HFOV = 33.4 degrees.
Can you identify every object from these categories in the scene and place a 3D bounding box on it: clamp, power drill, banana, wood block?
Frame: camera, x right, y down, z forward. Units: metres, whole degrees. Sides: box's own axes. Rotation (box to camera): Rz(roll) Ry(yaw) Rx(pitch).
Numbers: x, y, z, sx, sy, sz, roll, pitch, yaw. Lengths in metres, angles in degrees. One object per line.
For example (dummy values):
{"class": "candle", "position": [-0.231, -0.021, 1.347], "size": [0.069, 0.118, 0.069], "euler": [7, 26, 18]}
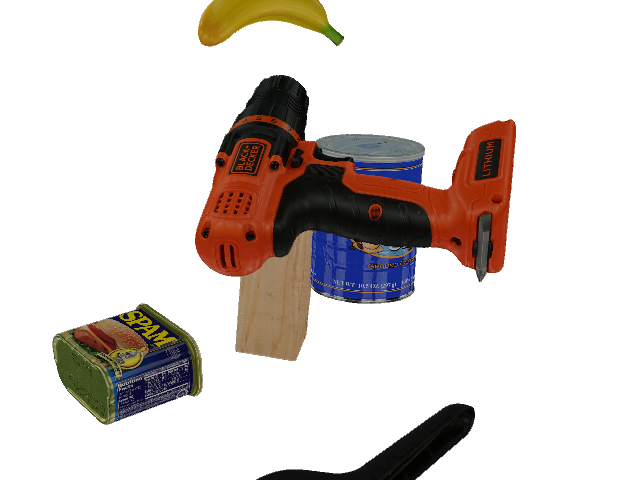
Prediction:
{"class": "clamp", "position": [0.018, 0.164, 0.649], "size": [0.210, 0.036, 0.164], "euler": [-6, 29, 3]}
{"class": "power drill", "position": [0.027, -0.043, 0.674], "size": [0.188, 0.057, 0.184], "euler": [3, 42, 10]}
{"class": "banana", "position": [-0.054, -0.221, 1.038], "size": [0.197, 0.070, 0.037], "euler": [-13, -32, -46]}
{"class": "wood block", "position": [-0.060, 0.050, 1.481], "size": [0.090, 0.206, 0.090], "euler": [8, 22, 6]}

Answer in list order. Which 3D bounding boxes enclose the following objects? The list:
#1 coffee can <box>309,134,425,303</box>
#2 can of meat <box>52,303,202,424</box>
{"class": "coffee can", "position": [0.043, -0.023, 1.012], "size": [0.103, 0.140, 0.103], "euler": [2, 16, -1]}
{"class": "can of meat", "position": [-0.159, 0.100, 0.872], "size": [0.083, 0.057, 0.102], "euler": [-17, 29, -35]}
